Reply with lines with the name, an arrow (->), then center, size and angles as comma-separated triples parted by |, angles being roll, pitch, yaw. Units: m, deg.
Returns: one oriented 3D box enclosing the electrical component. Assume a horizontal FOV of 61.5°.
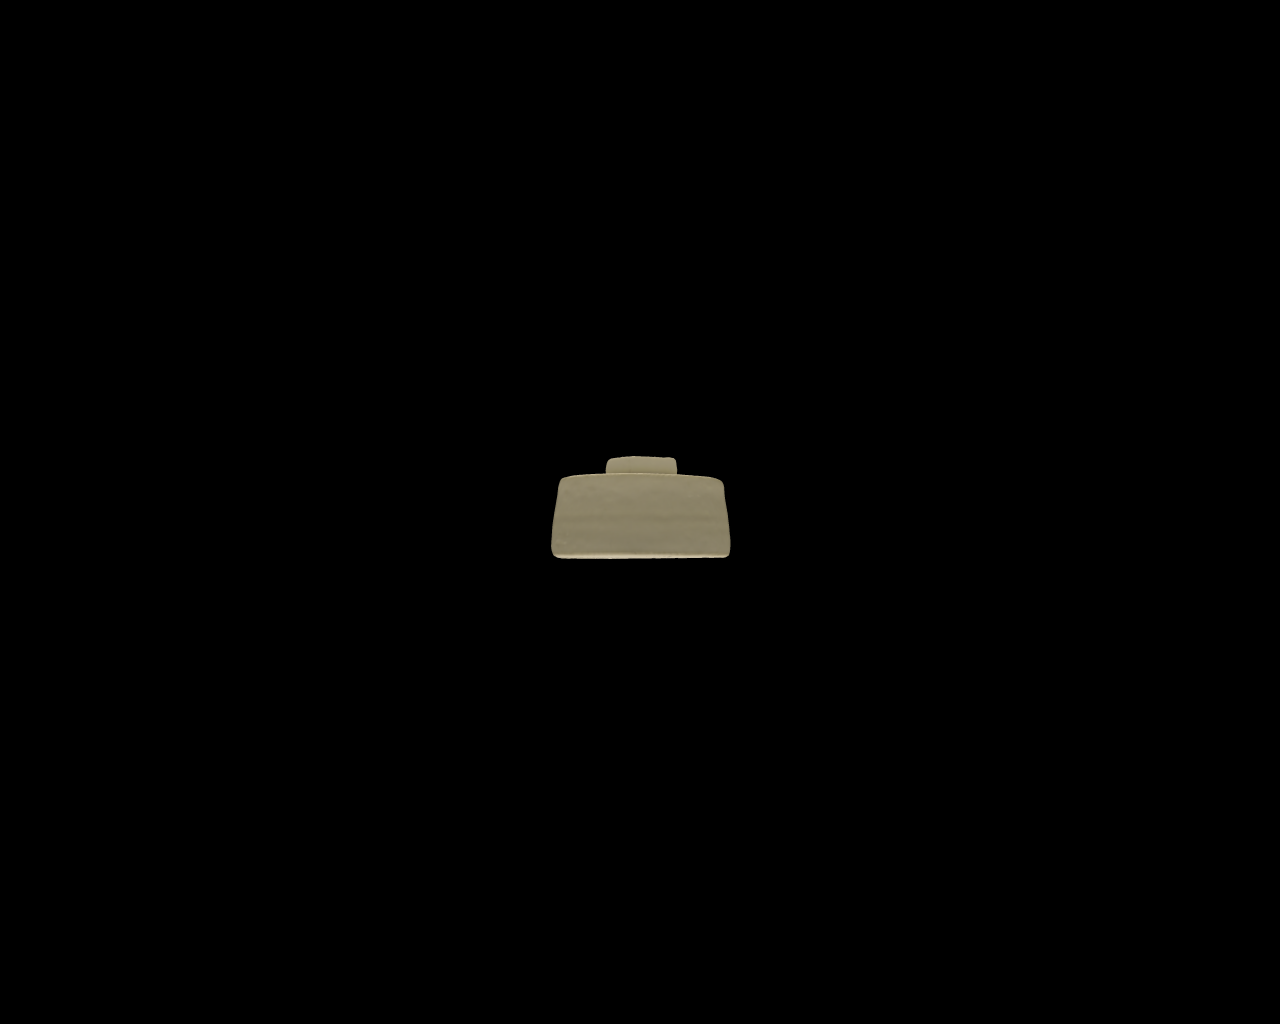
electrical component -> 0.001, -0.003, 0.650 | 0.108, 0.060, 0.108 | 0, -3, 0
